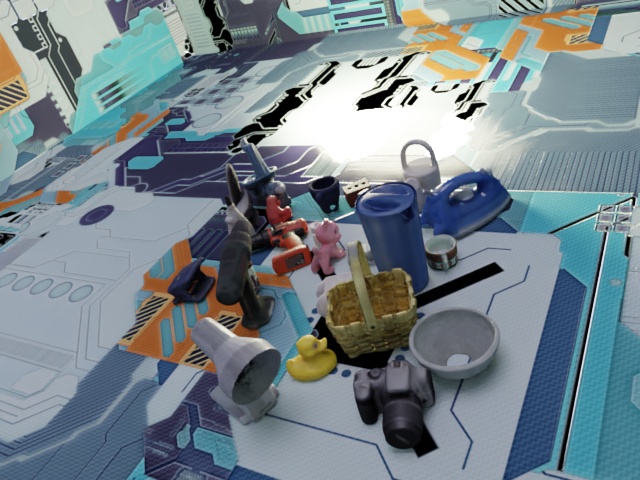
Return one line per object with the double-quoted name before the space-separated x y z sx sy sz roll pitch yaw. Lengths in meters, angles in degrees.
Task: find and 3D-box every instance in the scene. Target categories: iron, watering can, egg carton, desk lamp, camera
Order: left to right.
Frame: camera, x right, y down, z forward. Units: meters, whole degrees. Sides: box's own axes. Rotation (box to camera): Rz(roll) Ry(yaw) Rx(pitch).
"desk lamp" -0.158 0.251 1.090 0.202 0.214 0.118 19 49 43
"egg carton" 0.064 0.126 1.297 0.150 0.069 0.107 -13 33 8
"camera" 0.127 0.287 1.003 0.143 0.101 0.137 -9 34 14
"watering can" 0.269 -0.176 1.522 0.101 0.194 0.172 -13 34 8
"iron" 0.365 -0.111 1.430 0.258 0.142 0.118 -27 34 -13

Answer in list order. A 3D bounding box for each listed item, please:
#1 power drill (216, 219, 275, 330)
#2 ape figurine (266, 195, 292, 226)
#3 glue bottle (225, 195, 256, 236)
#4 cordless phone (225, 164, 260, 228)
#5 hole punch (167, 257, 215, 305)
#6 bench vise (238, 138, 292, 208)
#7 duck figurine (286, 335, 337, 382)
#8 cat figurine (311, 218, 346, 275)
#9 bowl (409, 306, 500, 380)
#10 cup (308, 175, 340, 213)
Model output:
"power drill" -0.175 0.092 1.335 0.075 0.209 0.229 -10 34 14
"ape figurine" -0.130 -0.091 1.686 0.077 0.092 0.076 14 45 40
"glue bottle" -0.232 -0.050 1.602 0.037 0.173 0.078 11 44 37
"cordless phone" -0.252 -0.124 1.709 0.094 0.185 0.147 -20 33 -2
"hole punch" -0.348 0.105 1.508 0.100 0.091 0.109 -3 36 23
"bench vise" -0.166 -0.206 1.755 0.206 0.220 0.122 13 44 39
"duck figurine" -0.024 0.234 1.168 0.104 0.086 0.077 -19 33 0
"cat figurine" 0.013 0.005 1.453 0.067 0.118 0.128 4 39 30
"bowl" 0.256 0.206 1.082 0.167 0.075 0.167 -13 34 9
"cup" 0.018 -0.118 1.651 0.091 0.095 0.118 -5 36 20
